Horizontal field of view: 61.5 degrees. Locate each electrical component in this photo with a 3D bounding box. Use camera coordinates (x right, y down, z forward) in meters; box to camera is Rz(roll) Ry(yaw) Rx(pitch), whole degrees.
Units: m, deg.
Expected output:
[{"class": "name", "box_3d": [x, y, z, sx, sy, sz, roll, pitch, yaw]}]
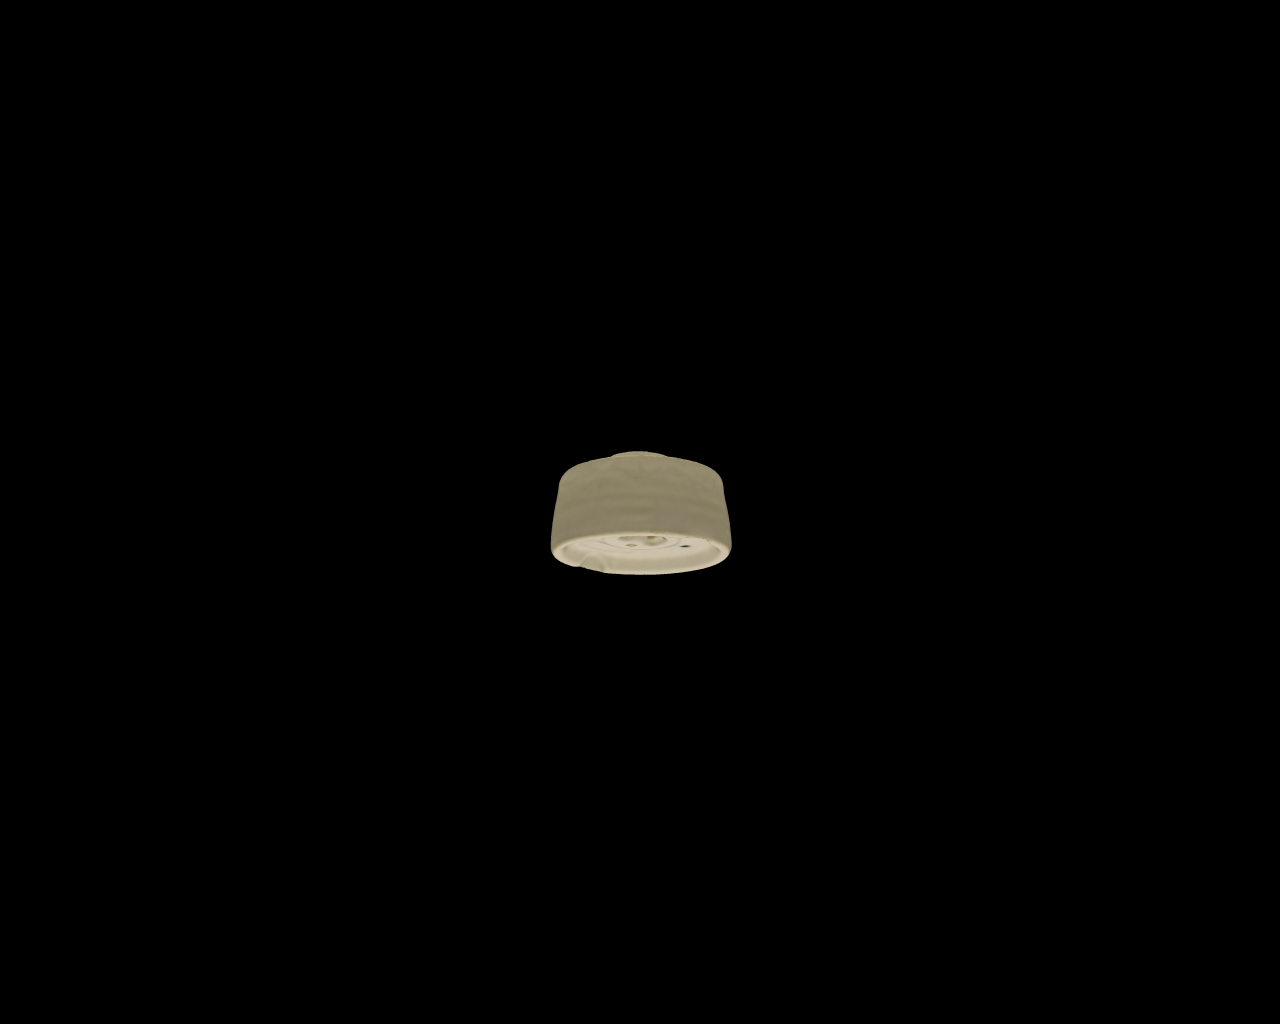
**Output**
[{"class": "electrical component", "box_3d": [0.001, -0.003, 0.650, 0.108, 0.060, 0.108, 0, -16, 0]}]
